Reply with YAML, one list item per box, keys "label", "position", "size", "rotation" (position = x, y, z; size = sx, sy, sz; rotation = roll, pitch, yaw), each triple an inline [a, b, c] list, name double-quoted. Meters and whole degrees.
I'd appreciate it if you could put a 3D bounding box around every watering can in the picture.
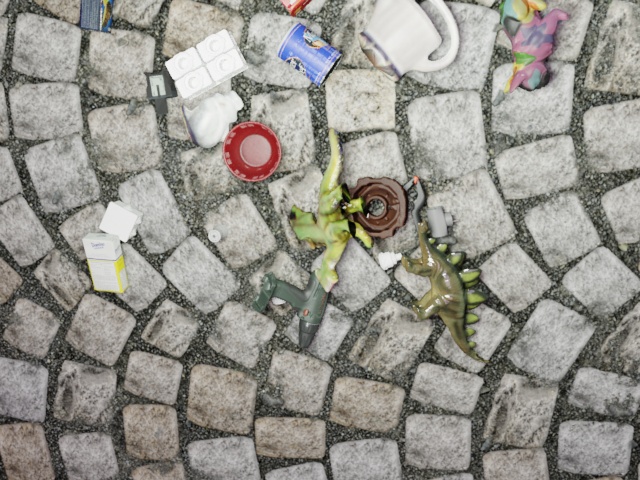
- label: "watering can"
  position: [0.187, -0.549, 1.279]
  size: [0.223, 0.105, 0.347]
  rotation: [-40, 95, 11]

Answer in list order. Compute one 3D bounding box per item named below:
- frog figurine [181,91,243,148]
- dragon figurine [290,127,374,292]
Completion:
- label: "frog figurine"
  position: [-0.274, -0.319, 1.367]
  size: [0.159, 0.125, 0.134]
  rotation: [-18, 133, 0]
- label: "dragon figurine"
  position: [0.004, -0.069, 1.364]
  size: [0.241, 0.123, 0.411]
  rotation: [-15, 86, 37]
